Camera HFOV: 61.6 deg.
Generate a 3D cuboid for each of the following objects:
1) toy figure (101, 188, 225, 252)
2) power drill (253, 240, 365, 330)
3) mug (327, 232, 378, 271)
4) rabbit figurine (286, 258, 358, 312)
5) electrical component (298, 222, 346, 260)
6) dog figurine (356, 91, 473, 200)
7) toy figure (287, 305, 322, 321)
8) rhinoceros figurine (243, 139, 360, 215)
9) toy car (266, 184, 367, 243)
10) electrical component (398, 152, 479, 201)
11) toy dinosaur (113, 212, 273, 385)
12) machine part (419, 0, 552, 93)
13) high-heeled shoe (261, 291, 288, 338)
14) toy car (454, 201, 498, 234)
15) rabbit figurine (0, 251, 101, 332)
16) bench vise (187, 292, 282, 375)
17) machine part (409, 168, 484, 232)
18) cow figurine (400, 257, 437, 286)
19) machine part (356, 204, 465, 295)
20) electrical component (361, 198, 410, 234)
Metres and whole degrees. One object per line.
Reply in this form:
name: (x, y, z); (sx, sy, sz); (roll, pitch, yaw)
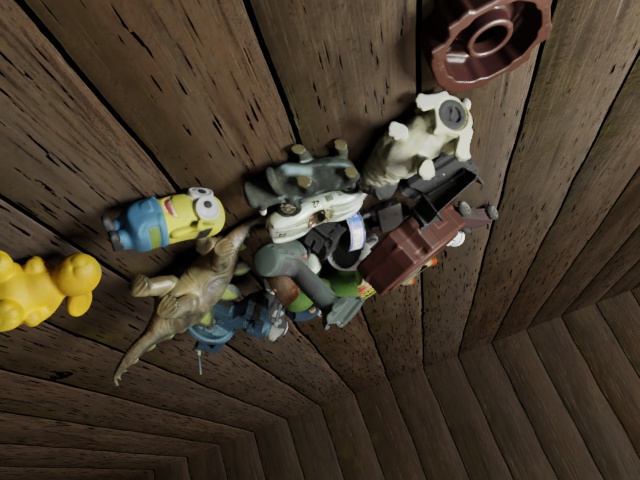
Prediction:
toy figure: (-0.238, -0.029, 0.832); (0.180, 0.082, 0.089); (-19, 174, -20)
power drill: (-0.015, 0.070, 1.018); (0.086, 0.207, 0.232); (-47, 160, 14)
mug: (0.079, 0.020, 1.174); (0.109, 0.081, 0.107); (-41, 159, 13)
rabbit figurine: (0.000, 0.120, 1.249); (0.170, 0.121, 0.159); (-16, 148, -15)
electrical component: (-0.002, -0.003, 1.053); (0.048, 0.075, 0.119); (-43, 171, -34)
dog figurine: (0.148, -0.151, 0.883); (0.172, 0.121, 0.190); (-27, -179, -17)
toy figure: (-0.013, 0.184, 1.439); (0.154, 0.064, 0.057); (-5, 112, -38)
rhinoceros figurine: (-0.030, -0.098, 0.865); (0.190, 0.073, 0.112); (-15, 165, -14)
toy car: (-0.002, -0.053, 0.962); (0.202, 0.056, 0.073); (-21, 155, -16)
electrical component: (0.210, -0.126, 0.993); (0.134, 0.058, 0.114); (-35, 149, 26)
toy dinosaur: (-0.249, 0.110, 1.000); (0.471, 0.105, 0.198); (-41, 156, 2)
machine part: (0.216, -0.274, 0.707); (0.179, 0.056, 0.179); (-16, 155, -8)
high-heeled shoe: (-0.109, 0.172, 1.368); (0.145, 0.086, 0.248); (-58, 165, 6)
toy car: (0.329, -0.054, 1.224); (0.202, 0.053, 0.089); (2, 156, -46)
rabbit figurine: (-0.427, 0.077, 0.857); (0.173, 0.122, 0.162); (-22, 159, 0)
bench vise: (-0.213, 0.193, 1.198); (0.223, 0.129, 0.240); (17, 133, -23)
machine part: (0.225, -0.076, 0.963); (0.139, 0.084, 0.039); (-37, 117, 13)
cow figurine: (0.219, 0.048, 1.317); (0.127, 0.085, 0.195); (-9, 154, -35)
machine part: (0.187, 0.016, 1.100); (0.201, 0.087, 0.201); (-31, 167, -42)
electrical component: (0.138, -0.049, 1.113); (0.102, 0.045, 0.078); (-24, 126, 2)
